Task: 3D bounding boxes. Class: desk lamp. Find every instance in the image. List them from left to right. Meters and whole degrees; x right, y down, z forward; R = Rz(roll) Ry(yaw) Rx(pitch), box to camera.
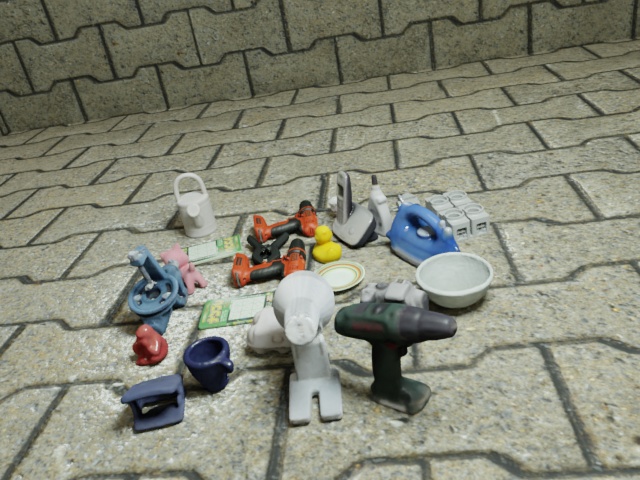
[{"bbox_3d":[-0.021,0.188,1.057,0.118,0.214,0.203,-10,29,2],"label":"desk lamp"}]

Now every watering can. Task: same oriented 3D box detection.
[{"bbox_3d":[-0.381,-0.110,1.740,0.101,0.194,0.172,-27,32,-26],"label":"watering can"}]

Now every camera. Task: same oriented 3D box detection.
[{"bbox_3d":[0.141,0.149,1.189,0.142,0.101,0.137,4,32,26],"label":"camera"}]

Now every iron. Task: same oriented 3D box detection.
[{"bbox_3d":[0.268,-0.016,1.399,0.119,0.142,0.257,-24,31,-22],"label":"iron"}]

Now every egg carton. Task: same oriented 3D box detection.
[{"bbox_3d":[-0.079,0.193,1.220,0.150,0.069,0.107,-5,29,11],"label":"egg carton"}]

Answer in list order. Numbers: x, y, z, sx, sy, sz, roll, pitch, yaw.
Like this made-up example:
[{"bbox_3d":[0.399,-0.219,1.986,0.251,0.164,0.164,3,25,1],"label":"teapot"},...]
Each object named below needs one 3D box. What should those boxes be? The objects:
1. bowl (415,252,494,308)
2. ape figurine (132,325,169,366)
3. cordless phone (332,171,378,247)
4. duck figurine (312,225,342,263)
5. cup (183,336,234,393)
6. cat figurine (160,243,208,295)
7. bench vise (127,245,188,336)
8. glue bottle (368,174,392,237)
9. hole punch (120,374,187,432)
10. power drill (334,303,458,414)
[{"bbox_3d":[0.294,0.099,1.253,0.167,0.075,0.167,-8,29,5],"label":"bowl"},{"bbox_3d":[-0.372,0.224,1.242,0.076,0.092,0.077,-28,33,-28],"label":"ape figurine"},{"bbox_3d":[0.085,-0.086,1.543,0.094,0.185,0.147,-23,31,-21],"label":"cordless phone"},{"bbox_3d":[0.014,0.005,1.508,0.077,0.086,0.104,-18,29,-12],"label":"duck figurine"},{"bbox_3d":[-0.204,0.255,1.125,0.117,0.095,0.092,13,37,37],"label":"cup"},{"bbox_3d":[-0.360,0.067,1.495,0.067,0.118,0.127,-32,35,-33],"label":"cat figurine"},{"bbox_3d":[-0.397,0.093,1.353,0.121,0.220,0.207,-14,29,-5],"label":"bench vise"},{"bbox_3d":[0.157,-0.097,1.552,0.037,0.173,0.077,-26,32,-25],"label":"glue bottle"},{"bbox_3d":[-0.317,0.295,1.095,0.108,0.091,0.101,-13,29,-3],"label":"hole punch"},{"bbox_3d":[0.135,0.196,0.994,0.228,0.209,0.076,10,35,33],"label":"power drill"}]
